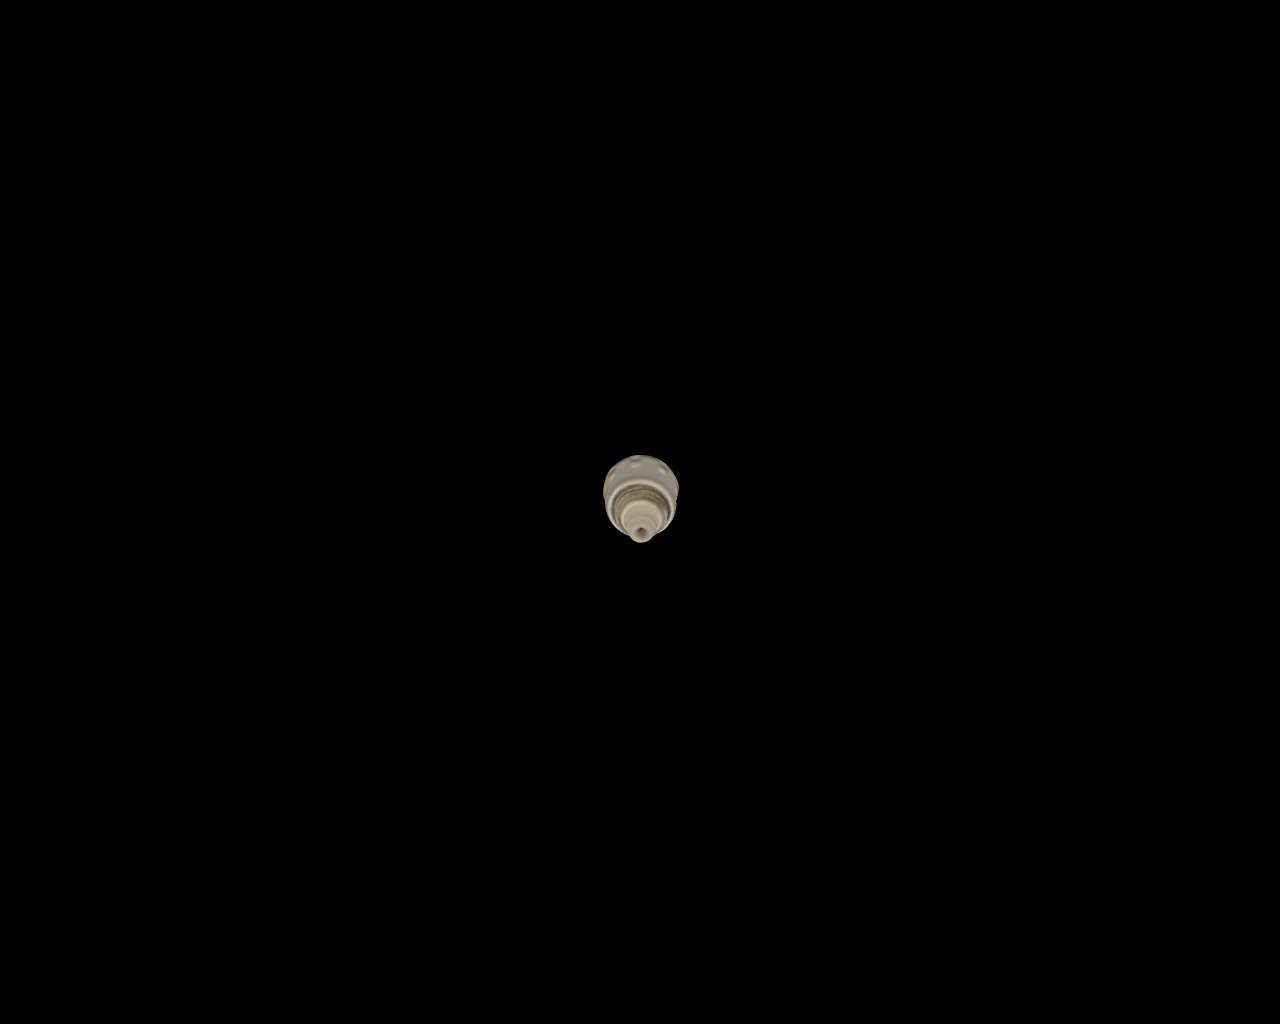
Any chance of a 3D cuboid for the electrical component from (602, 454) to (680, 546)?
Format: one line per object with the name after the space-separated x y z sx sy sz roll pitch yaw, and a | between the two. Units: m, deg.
0.001 -0.003 0.650 0.048 0.048 0.062 0 30 0 | electrical component
